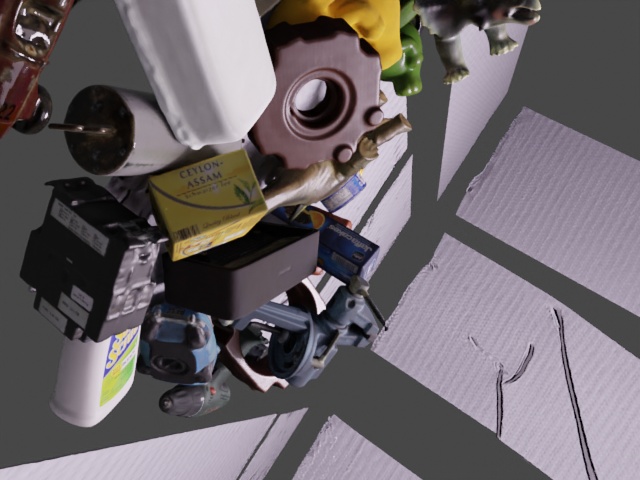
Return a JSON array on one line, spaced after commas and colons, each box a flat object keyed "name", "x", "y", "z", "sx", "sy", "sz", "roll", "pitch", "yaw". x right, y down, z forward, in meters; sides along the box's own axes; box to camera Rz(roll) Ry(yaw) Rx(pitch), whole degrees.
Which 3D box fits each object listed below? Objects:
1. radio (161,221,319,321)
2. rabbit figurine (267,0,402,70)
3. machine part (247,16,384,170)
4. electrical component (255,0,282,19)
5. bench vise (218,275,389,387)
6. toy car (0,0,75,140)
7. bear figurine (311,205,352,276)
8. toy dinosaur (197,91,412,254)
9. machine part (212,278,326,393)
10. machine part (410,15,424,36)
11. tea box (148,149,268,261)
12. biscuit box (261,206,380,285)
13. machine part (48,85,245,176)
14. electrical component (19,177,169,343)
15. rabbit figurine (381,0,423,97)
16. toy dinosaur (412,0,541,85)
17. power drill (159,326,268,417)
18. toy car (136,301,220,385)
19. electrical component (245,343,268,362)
[{"name": "radio", "x": -0.106, "y": 0.033, "z": 0.763, "sx": 0.229, "sy": 0.131, "sz": 0.073, "roll": -26, "pitch": 122, "yaw": -60}, {"name": "rabbit figurine", "x": 0.012, "y": -0.266, "z": 0.640, "sx": 0.173, "sy": 0.122, "sz": 0.162, "roll": -29, "pitch": 149, "yaw": -23}, {"name": "machine part", "x": -0.009, "y": -0.164, "z": 0.618, "sx": 0.179, "sy": 0.056, "sz": 0.179, "roll": -14, "pitch": 132, "yaw": -16}, {"name": "electrical component", "x": -0.064, "y": -0.255, "z": 0.513, "sx": 0.102, "sy": 0.045, "sz": 0.078, "roll": -46, "pitch": 127, "yaw": -29}, {"name": "bench vise", "x": -0.034, "y": 0.130, "z": 0.827, "sx": 0.223, "sy": 0.240, "sz": 0.129, "roll": -49, "pitch": -146, "yaw": 31}, {"name": "toy car", "x": -0.189, "y": -0.155, "z": 0.350, "sx": 0.202, "sy": 0.053, "sz": 0.089, "roll": -59, "pitch": 161, "yaw": 7}, {"name": "bear figurine", "x": -0.021, "y": 0.026, "z": 1.034, "sx": 0.120, "sy": 0.132, "sz": 0.195, "roll": -43, "pitch": 153, "yaw": -28}, {"name": "toy dinosaur", "x": -0.004, "y": -0.106, "z": 0.792, "sx": 0.471, "sy": 0.105, "sz": 0.198, "roll": -32, "pitch": 172, "yaw": -47}, {"name": "machine part", "x": -0.094, "y": 0.144, "z": 0.944, "sx": 0.201, "sy": 0.087, "sz": 0.200, "roll": -49, "pitch": 125, "yaw": -25}, {"name": "machine part", "x": 0.148, "y": -0.405, "z": 0.862, "sx": 0.039, "sy": 0.084, "sz": 0.138, "roll": -21, "pitch": 135, "yaw": -20}, {"name": "tea box", "x": -0.123, "y": -0.030, "z": 0.567, "sx": 0.098, "sy": 0.068, "sz": 0.169, "roll": -22, "pitch": 178, "yaw": -19}, {"name": "biscuit box", "x": -0.002, "y": -0.003, "z": 0.892, "sx": 0.063, "sy": 0.203, "sz": 0.059, "roll": -45, "pitch": 158, "yaw": -38}, {"name": "machine part", "x": -0.150, "y": -0.100, "z": 0.514, "sx": 0.079, "sy": 0.079, "sz": 0.243, "roll": -64, "pitch": 163, "yaw": 18}, {"name": "electrical component", "x": -0.211, "y": 0.026, "z": 0.493, "sx": 0.058, "sy": 0.115, "sz": 0.134, "roll": -17, "pitch": 139, "yaw": -60}, {"name": "rabbit figurine", "x": 0.103, "y": -0.297, "z": 0.820, "sx": 0.170, "sy": 0.121, "sz": 0.159, "roll": -32, "pitch": 143, "yaw": -62}, {"name": "toy dinosaur", "x": 0.198, "y": -0.364, "z": 0.766, "sx": 0.405, "sy": 0.131, "sz": 0.192, "roll": -85, "pitch": 151, "yaw": -49}, {"name": "power drill", "x": -0.190, "y": 0.239, "z": 1.003, "sx": 0.207, "sy": 0.086, "sz": 0.231, "roll": -59, "pitch": 164, "yaw": -14}, {"name": "toy car", "x": -0.198, "y": 0.131, "z": 0.759, "sx": 0.103, "sy": 0.109, "sz": 0.161, "roll": -84, "pitch": -178, "yaw": -46}, {"name": "electrical component", "x": -0.149, "y": 0.248, "z": 1.137, "sx": 0.074, "sy": 0.048, "sz": 0.119, "roll": -61, "pitch": 180, "yaw": 8}]
